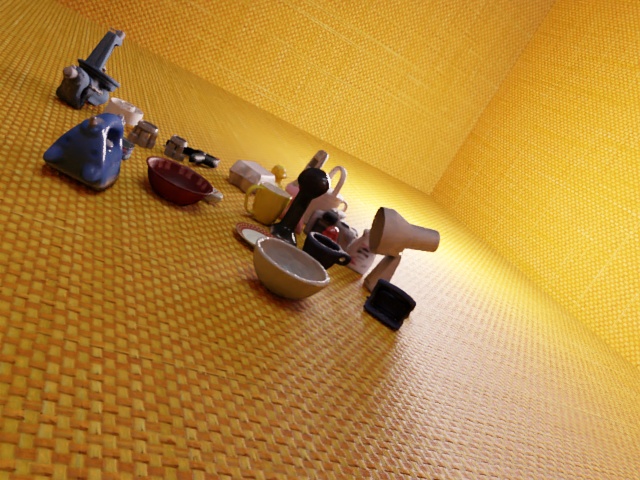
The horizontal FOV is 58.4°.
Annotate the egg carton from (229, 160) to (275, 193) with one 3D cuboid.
[{"bbox_3d":[-0.199,-0.183,1.677,0.107,0.069,0.151,35,16,13],"label":"egg carton"}]

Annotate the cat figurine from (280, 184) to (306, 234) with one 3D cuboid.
[{"bbox_3d":[-0.065,-0.097,1.572,0.067,0.117,0.127,22,18,-29],"label":"cat figurine"}]

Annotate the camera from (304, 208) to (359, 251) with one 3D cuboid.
[{"bbox_3d":[0.050,-0.032,1.618,0.143,0.100,0.137,35,16,13],"label":"camera"}]

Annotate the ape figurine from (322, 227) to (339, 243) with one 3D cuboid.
[{"bbox_3d":[0.013,0.005,1.450,0.076,0.092,0.077,18,20,-39],"label":"ape figurine"}]

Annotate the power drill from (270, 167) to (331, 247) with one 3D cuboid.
[{"bbox_3d":[-0.043,-0.088,1.415,0.076,0.208,0.229,27,16,-15],"label":"power drill"}]

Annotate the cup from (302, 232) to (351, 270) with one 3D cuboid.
[{"bbox_3d":[0.003,0.048,1.292,0.118,0.095,0.091,26,16,-18],"label":"cup"}]

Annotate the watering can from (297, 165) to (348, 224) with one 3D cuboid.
[{"bbox_3d":[0.012,-0.134,1.686,0.174,0.194,0.100,14,23,-48],"label":"watering can"}]

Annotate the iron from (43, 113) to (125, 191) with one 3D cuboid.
[{"bbox_3d":[-0.435,-0.196,1.137,0.119,0.141,0.258,29,16,-9],"label":"iron"}]

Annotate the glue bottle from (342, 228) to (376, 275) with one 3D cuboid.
[{"bbox_3d":[0.130,0.006,1.517,0.078,0.173,0.037,29,16,-9],"label":"glue bottle"}]

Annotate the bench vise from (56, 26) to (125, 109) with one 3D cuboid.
[{"bbox_3d":[-0.581,-0.450,1.501,0.122,0.219,0.207,26,16,-16],"label":"bench vise"}]

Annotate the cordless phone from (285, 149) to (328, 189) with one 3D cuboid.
[{"bbox_3d":[-0.019,-0.191,1.822,0.094,0.185,0.147,16,21,-43],"label":"cordless phone"}]

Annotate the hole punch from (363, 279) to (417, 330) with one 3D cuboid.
[{"bbox_3d":[0.165,0.138,1.325,0.108,0.091,0.101,34,16,9],"label":"hole punch"}]

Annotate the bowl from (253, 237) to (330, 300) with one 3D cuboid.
[{"bbox_3d":[-0.069,0.068,1.134,0.167,0.074,0.167,29,16,-9],"label":"bowl"}]

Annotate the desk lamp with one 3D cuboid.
[{"bbox_3d":[0.195,0.041,1.453,0.204,0.213,0.118,27,16,-16],"label":"desk lamp"}]

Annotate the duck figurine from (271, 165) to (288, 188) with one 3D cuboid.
[{"bbox_3d":[-0.144,-0.197,1.792,0.077,0.086,0.105,42,19,34],"label":"duck figurine"}]
